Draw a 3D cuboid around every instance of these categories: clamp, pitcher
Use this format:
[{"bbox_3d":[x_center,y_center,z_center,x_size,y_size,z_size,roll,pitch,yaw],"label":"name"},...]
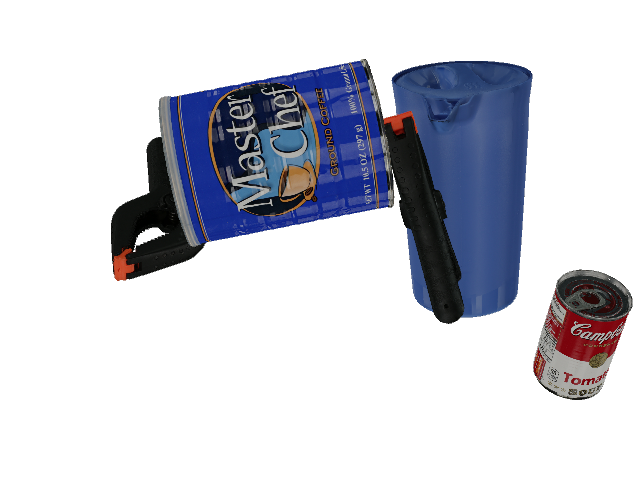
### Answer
[{"bbox_3d":[-0.149,-0.032,1.053,0.165,0.036,0.209,24,41,21],"label":"clamp"},{"bbox_3d":[0.146,-0.056,1.070,0.149,0.243,0.145,-13,24,-21],"label":"pitcher"},{"bbox_3d":[0.086,-0.017,0.872,0.039,0.171,0.120,-20,19,5],"label":"clamp"}]

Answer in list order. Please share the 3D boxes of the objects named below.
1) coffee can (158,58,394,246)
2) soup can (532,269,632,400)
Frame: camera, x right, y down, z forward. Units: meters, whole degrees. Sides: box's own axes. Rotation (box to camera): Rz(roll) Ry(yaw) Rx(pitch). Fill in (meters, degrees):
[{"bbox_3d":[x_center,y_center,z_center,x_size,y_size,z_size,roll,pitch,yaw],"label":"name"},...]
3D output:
[{"bbox_3d":[-0.029,-0.059,0.721,0.140,0.103,0.103,-11,0,-1],"label":"coffee can"},{"bbox_3d":[0.237,0.087,0.975,0.068,0.102,0.068,4,37,-3],"label":"soup can"}]
